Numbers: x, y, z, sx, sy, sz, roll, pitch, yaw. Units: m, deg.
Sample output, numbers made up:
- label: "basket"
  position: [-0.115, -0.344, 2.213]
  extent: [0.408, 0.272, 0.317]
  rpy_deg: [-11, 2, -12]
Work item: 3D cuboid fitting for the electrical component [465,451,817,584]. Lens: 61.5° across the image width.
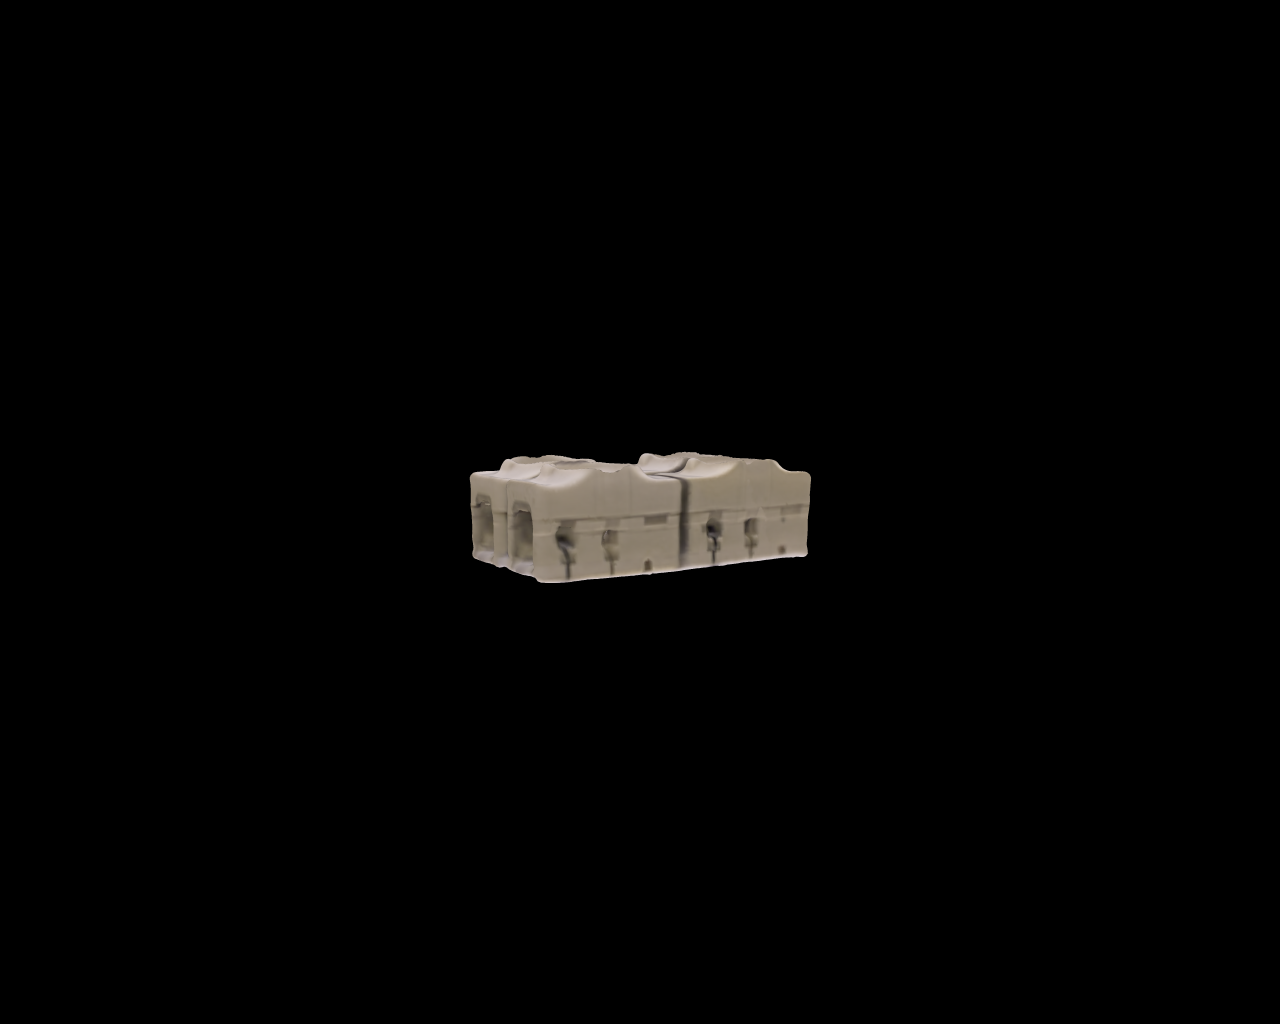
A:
- label: "electrical component"
  position: [0.001, -0.003, 0.650]
  extent: [0.186, 0.060, 0.105]
  rpy_deg: [-4, 8, -29]
